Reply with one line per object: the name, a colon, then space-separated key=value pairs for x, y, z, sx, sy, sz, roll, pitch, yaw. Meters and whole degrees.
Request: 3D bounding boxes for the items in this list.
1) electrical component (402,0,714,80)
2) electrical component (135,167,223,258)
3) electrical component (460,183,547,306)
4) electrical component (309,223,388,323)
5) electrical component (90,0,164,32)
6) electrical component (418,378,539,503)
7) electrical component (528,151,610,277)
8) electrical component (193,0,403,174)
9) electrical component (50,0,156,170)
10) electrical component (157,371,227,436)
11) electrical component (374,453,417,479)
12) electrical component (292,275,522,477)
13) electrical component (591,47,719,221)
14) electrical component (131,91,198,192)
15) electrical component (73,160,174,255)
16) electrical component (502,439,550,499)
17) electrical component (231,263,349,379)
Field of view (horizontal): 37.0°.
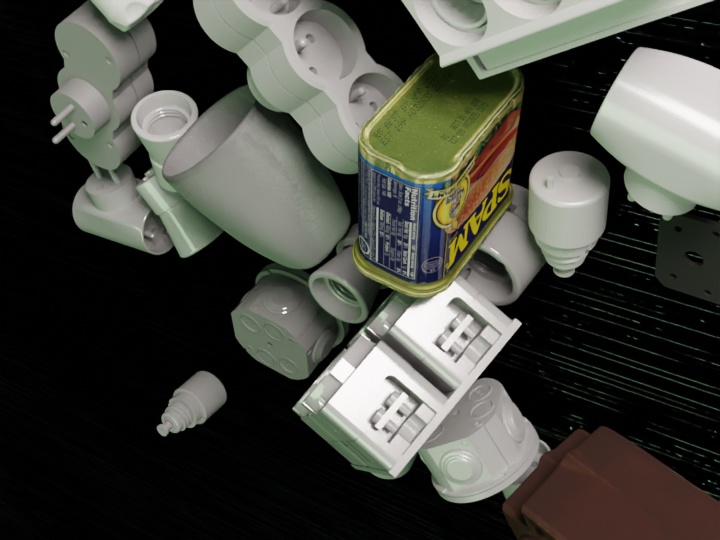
electrical component: x=0.078 y=-0.132 z=0.433 sx=0.121 sy=0.063 sz=0.078 roll=-10 pitch=125 yaw=51
electrical component: x=-0.132 y=-0.047 z=0.781 sx=0.044 sy=0.044 sz=0.065 roll=-14 pitch=116 yaw=53
electrical component: x=0.078 y=-0.013 z=0.602 sx=0.055 sy=0.047 sz=0.055 roll=26 pitch=147 yaw=19
electrical component: x=0.000 y=0.000 z=0.691 sx=0.045 sy=0.055 sz=0.045 roll=26 pitch=147 yaw=19
electrical component: x=-0.144 y=-0.174 z=0.626 sx=0.062 sy=0.043 sz=0.043 roll=48 pitch=147 yaw=-13
electrical component: x=0.078 y=0.117 z=0.741 sx=0.080 sy=0.080 sz=0.051 roll=-8 pitch=121 yaw=50
electrical component: x=0.108 y=-0.026 z=0.562 sx=0.040 sy=0.040 sz=0.078 roll=22 pitch=145 yaw=25
electrical component: x=-0.037 y=-0.110 z=0.590 sx=0.138 sy=0.052 sz=0.074 roll=48 pitch=147 yaw=-14
electrical component: x=-0.179 y=-0.113 z=0.711 sx=0.052 sy=0.073 sz=0.138 roll=33 pitch=148 yaw=8
electrical component: x=-0.159 y=0.127 z=1.004 sx=0.040 sy=0.078 sz=0.040 roll=20 pitch=130 yaw=26
electrical component: x=0.012 y=0.120 z=0.846 sx=0.079 sy=0.043 sz=0.077 roll=31 pitch=148 yaw=13
electrical component: x=0.019 y=0.062 z=0.652 sx=0.060 sy=0.105 sz=0.186 roll=41 pitch=169 yaw=1
electrical component: x=0.144 y=-0.051 z=0.489 sx=0.077 sy=0.043 sz=0.079 roll=31 pitch=148 yaw=13
electrical component: x=-0.127 y=-0.084 z=0.728 sx=0.044 sy=0.044 sz=0.065 roll=27 pitch=152 yaw=19
electrical component: x=-0.184 y=-0.054 z=0.820 sx=0.077 sy=0.044 sz=0.079 roll=17 pitch=143 yaw=32
electrical component: x=0.129 y=0.164 z=0.783 sx=0.043 sy=0.043 sz=0.081 roll=9 pitch=138 yaw=39
electrical component: x=-0.053 y=0.038 z=0.799 sx=0.080 sy=0.051 sz=0.080 roll=27 pitch=147 yaw=19
